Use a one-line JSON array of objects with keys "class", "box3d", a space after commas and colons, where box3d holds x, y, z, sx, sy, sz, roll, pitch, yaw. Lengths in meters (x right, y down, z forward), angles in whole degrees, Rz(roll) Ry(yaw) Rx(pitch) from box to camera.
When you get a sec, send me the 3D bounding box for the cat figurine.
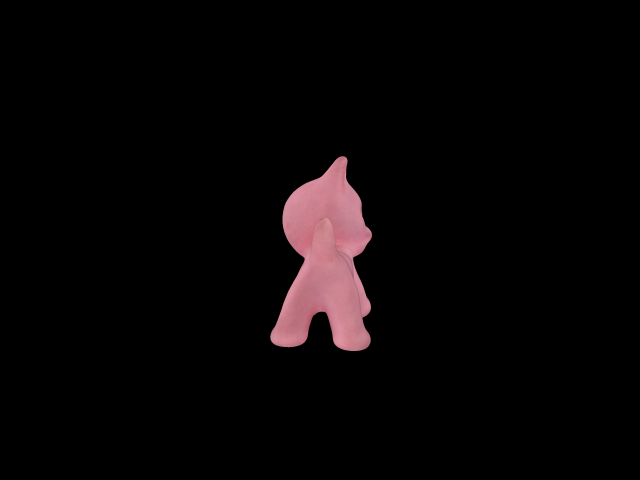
[{"class": "cat figurine", "box3d": [0.004, 0.001, 0.400, 0.067, 0.118, 0.128, 0, 11, 3]}]
